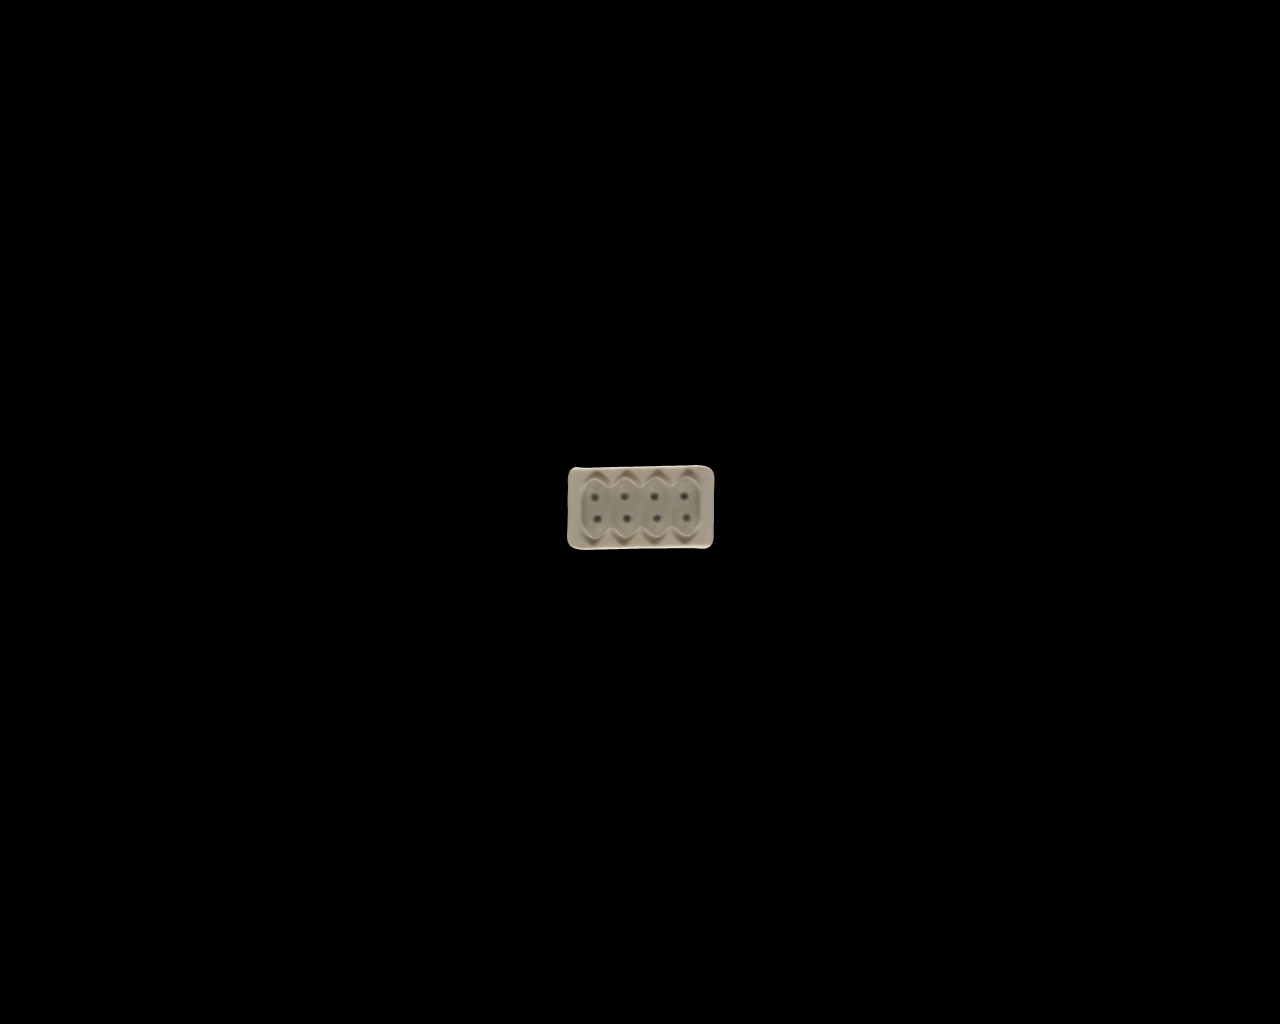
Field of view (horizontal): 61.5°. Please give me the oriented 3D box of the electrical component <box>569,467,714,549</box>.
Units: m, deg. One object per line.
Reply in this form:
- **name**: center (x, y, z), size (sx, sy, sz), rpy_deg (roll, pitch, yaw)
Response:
- **electrical component**: center (0.001, -0.003, 0.650), size (0.083, 0.047, 0.076), rpy_deg (0, 0, 0)
